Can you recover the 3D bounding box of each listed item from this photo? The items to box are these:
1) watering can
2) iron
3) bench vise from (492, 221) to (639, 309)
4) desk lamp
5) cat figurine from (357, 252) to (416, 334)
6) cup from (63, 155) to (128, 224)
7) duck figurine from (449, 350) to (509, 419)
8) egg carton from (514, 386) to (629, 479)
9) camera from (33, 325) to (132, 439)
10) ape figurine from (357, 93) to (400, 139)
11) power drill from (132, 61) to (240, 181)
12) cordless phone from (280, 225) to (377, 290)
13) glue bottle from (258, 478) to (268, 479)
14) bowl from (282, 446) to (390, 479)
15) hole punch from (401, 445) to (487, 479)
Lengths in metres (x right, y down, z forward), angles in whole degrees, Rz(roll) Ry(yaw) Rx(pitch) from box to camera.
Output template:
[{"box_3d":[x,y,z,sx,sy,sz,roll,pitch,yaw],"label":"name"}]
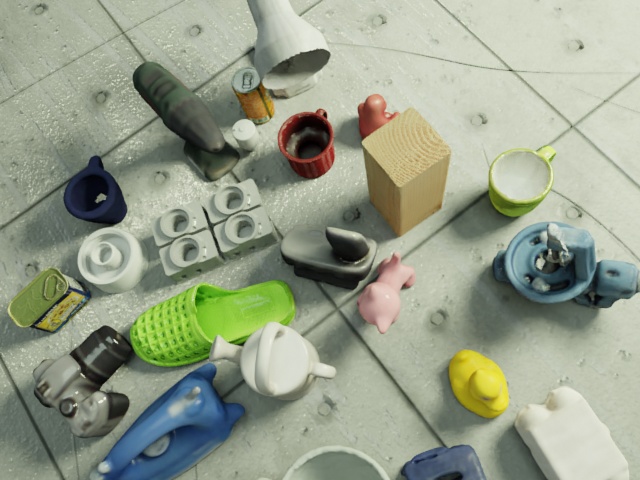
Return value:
[{"box_3d":[-0.069,0.172,0.809,0.172,0.194,0.101,-12,71,4],"label":"watering can"},{"box_3d":[-0.243,0.290,0.823,0.258,0.141,0.118,-39,71,-5],"label":"iron"},{"box_3d":[0.356,0.022,0.786,0.207,0.220,0.121,-6,71,6],"label":"bench vise"},{"box_3d":[-0.063,-0.329,0.960,0.118,0.214,0.203,-24,71,0],"label":"desk lamp"},{"box_3d":[0.097,0.078,0.857,0.067,0.118,0.128,20,76,14],"label":"cat figurine"},{"box_3d":[-0.373,-0.077,0.984,0.091,0.095,0.118,-5,72,6],"label":"cup"},{"box_3d":[0.229,0.203,0.816,0.077,0.086,0.104,-33,71,-3],"label":"duck figurine"},{"box_3d":[0.344,0.284,0.783,0.107,0.069,0.150,-30,71,-2],"label":"egg carton"},{"box_3d":[-0.354,0.210,0.885,0.143,0.101,0.137,40,81,17],"label":"camera"},{"box_3d":[0.095,-0.212,0.965,0.077,0.092,0.076,40,81,18],"label":"ape figurine"},{"box_3d":[-0.205,-0.183,0.935,0.076,0.208,0.229,-43,72,-7],"label":"power drill"},{"box_3d":[0.008,0.003,0.858,0.147,0.185,0.094,9,74,11],"label":"cordless phone"},{"box_3d":[-0.092,0.364,0.761,0.037,0.173,0.078,14,75,12],"label":"glue bottle"},{"box_3d":[0.025,0.372,0.795,0.167,0.075,0.167,-2,72,7],"label":"bowl"},{"box_3d":[0.172,0.335,0.778,0.108,0.091,0.101,-19,71,2],"label":"hole punch"}]
